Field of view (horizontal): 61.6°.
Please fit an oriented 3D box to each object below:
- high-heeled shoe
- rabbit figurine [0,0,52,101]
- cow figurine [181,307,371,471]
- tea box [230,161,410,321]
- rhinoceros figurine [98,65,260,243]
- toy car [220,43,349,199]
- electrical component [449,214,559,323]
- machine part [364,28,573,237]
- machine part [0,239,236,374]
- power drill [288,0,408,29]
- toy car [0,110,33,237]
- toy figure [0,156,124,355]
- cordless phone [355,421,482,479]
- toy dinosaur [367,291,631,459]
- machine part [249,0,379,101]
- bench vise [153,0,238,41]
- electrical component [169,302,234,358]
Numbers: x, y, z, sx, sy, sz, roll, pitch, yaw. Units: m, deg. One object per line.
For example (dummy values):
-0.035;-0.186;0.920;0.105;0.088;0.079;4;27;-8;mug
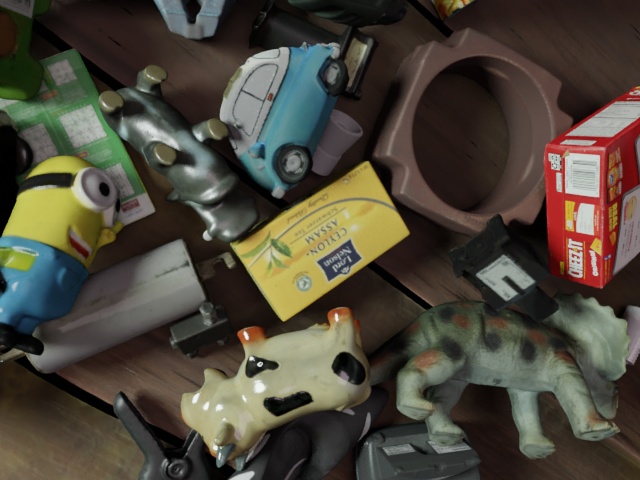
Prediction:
-0.017;0.237;0.558;0.249;0.145;0.086;-30;102;-9;high-heeled shoe
-0.344;-0.186;0.445;0.170;0.159;0.121;14;109;10;rabbit figurine
-0.044;0.151;0.540;0.195;0.085;0.127;-14;61;3;cow figurine
-0.001;-0.002;0.586;0.170;0.068;0.098;-35;101;-11;tea box
-0.136;-0.077;0.524;0.190;0.112;0.073;46;61;0;rhinoceros figurine
-0.045;-0.129;0.533;0.103;0.109;0.161;20;105;-18;toy car
0.207;0.036;0.580;0.119;0.048;0.075;33;120;-19;electrical component
0.167;-0.114;0.614;0.201;0.087;0.201;22;89;-17;machine part
-0.201;0.063;0.533;0.243;0.079;0.079;-24;100;-12;machine part
0.024;-0.309;0.503;0.232;0.086;0.207;-33;130;-51;power drill
-0.310;-0.021;0.491;0.056;0.073;0.201;7;98;-4;toy car
-0.243;0.006;0.474;0.089;0.082;0.180;21;66;-6;toy figure
0.114;0.317;0.644;0.147;0.089;0.184;-1;105;-16;cordless phone
0.191;0.133;0.620;0.405;0.131;0.192;12;48;-4;toy dinosaur
-0.007;-0.211;0.586;0.139;0.039;0.084;17;97;-17;machine part
-0.148;-0.312;0.490;0.224;0.129;0.240;5;109;0;bench vise
-0.123;0.093;0.553;0.063;0.094;0.021;-22;63;-13;electrical component
